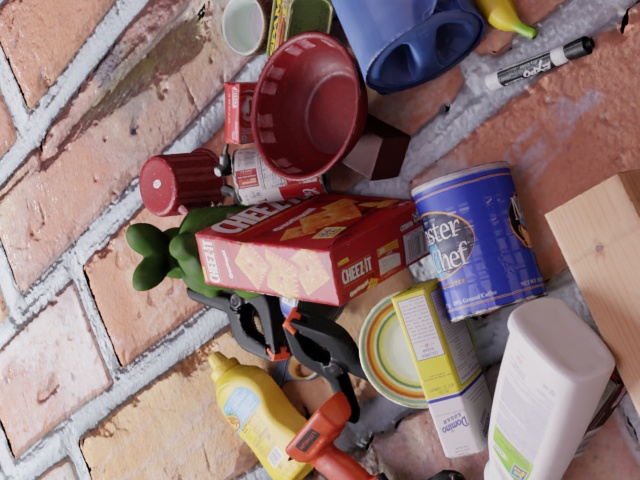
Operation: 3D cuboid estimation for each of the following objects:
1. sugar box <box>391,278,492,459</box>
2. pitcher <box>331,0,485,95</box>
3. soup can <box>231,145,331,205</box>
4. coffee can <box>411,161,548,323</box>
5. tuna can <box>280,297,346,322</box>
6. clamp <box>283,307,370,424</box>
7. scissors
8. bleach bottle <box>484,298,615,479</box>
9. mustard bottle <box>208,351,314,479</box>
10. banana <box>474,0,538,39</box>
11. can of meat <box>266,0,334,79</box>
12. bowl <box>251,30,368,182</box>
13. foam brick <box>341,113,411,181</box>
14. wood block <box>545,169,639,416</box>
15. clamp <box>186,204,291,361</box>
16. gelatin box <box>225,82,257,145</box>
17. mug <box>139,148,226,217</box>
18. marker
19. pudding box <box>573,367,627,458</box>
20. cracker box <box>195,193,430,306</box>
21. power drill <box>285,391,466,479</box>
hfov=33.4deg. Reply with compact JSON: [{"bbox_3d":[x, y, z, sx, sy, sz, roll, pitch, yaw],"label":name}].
[{"bbox_3d":[0.133,0.130,1.110,0.048,0.093,0.176,-16,91,24],"label":"sugar box"},{"bbox_3d":[0.059,-0.281,1.121,0.149,0.144,0.243,-32,70,21],"label":"pitcher"},{"bbox_3d":[-0.044,-0.079,1.227,0.102,0.068,0.068,-8,91,10],"label":"soup can"},{"bbox_3d":[0.160,0.003,1.074,0.103,0.102,0.140,-22,81,44],"label":"coffee can"},{"bbox_3d":[-0.007,0.064,1.258,0.034,0.085,0.086,24,113,41],"label":"tuna can"},{"bbox_3d":[0.019,0.147,1.233,0.171,0.039,0.120,39,128,-7],"label":"clamp"},{"bbox_3d":[-0.059,0.163,1.373,0.202,0.016,0.096,-34,71,42],"label":"scissors"},{"bbox_3d":[0.201,0.178,1.025,0.103,0.068,0.251,53,147,37],"label":"bleach bottle"},{"bbox_3d":[-0.077,0.217,1.349,0.192,0.058,0.096,48,136,17],"label":"mustard bottle"},{"bbox_3d":[0.177,-0.294,1.061,0.070,0.037,0.198,-4,95,26],"label":"banana"},{"bbox_3d":[-0.022,-0.237,1.220,0.084,0.057,0.102,-124,41,-67],"label":"can of meat"},{"bbox_3d":[-0.001,-0.140,1.151,0.162,0.055,0.162,-5,83,43],"label":"bowl"},{"bbox_3d":[0.053,-0.107,1.197,0.078,0.051,0.053,35,118,35],"label":"foam brick"},{"bbox_3d":[0.300,0.047,0.956,0.091,0.090,0.206,-34,73,43],"label":"wood block"},{"bbox_3d":[-0.095,0.067,1.369,0.210,0.036,0.165,48,126,37],"label":"clamp"},{"bbox_3d":[-0.074,-0.154,1.285,0.030,0.089,0.073,11,104,43],"label":"gelatin box"},{"bbox_3d":[-0.178,-0.065,1.406,0.117,0.081,0.093,55,129,23],"label":"mug"},{"bbox_3d":[0.216,-0.174,1.051,0.121,0.020,0.020,-17,85,44],"label":"marker"},{"bbox_3d":[0.245,0.151,1.061,0.090,0.039,0.114,44,123,30],"label":"pudding box"},{"bbox_3d":[-0.008,0.001,1.188,0.214,0.163,0.072,8,116,43],"label":"cracker box"},{"bbox_3d":[0.060,0.265,1.213,0.188,0.057,0.185,46,130,11],"label":"power drill"}]
